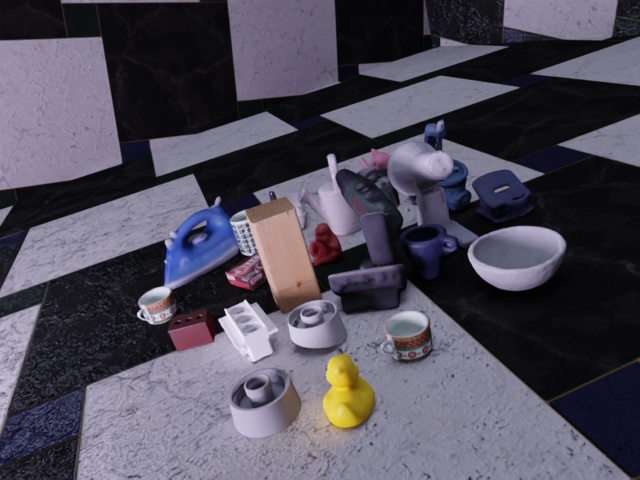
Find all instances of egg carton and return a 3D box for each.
[{"bbox_3d":[-0.089,-0.075,1.556,0.107,0.069,0.150,-15,24,0],"label":"egg carton"}]

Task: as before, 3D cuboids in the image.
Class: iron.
[{"bbox_3d":[-0.309,0.002,1.433,0.118,0.142,0.259,5,31,39],"label":"iron"}]

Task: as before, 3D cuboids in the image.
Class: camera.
[{"bbox_3d":[0.155,-0.148,1.528,0.142,0.101,0.137,11,35,45],"label":"camera"}]

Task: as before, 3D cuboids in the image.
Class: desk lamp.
[{"bbox_3d":[0.242,-0.102,1.237,0.118,0.214,0.202,-21,25,-11],"label":"desk lamp"}]

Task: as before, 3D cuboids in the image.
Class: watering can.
[{"bbox_3d":[0.040,-0.115,1.412,0.173,0.194,0.100,-22,25,-15],"label":"watering can"}]

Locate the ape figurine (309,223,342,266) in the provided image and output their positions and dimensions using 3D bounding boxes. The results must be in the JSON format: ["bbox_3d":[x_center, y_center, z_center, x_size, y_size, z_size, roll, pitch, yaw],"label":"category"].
[{"bbox_3d":[0.012,0.005,1.295,0.076,0.092,0.077,-33,29,-34],"label":"ape figurine"}]

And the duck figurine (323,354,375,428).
[{"bbox_3d":[0.036,0.212,0.838,0.077,0.086,0.104,-11,24,10],"label":"duck figurine"}]

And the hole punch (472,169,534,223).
[{"bbox_3d":[0.410,-0.101,1.284,0.109,0.091,0.101,-20,24,-10],"label":"hole punch"}]

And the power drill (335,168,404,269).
[{"bbox_3d":[0.103,-0.028,1.167,0.076,0.209,0.229,-22,25,-14],"label":"power drill"}]

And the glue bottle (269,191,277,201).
[{"bbox_3d":[-0.091,-0.036,1.345,0.037,0.173,0.077,-32,29,-31],"label":"glue bottle"}]

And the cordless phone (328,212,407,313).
[{"bbox_3d":[0.081,0.035,1.072,0.147,0.185,0.094,-11,25,10],"label":"cordless phone"}]

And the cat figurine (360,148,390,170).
[{"bbox_3d":[0.162,-0.211,1.640,0.067,0.118,0.127,-32,29,-32],"label":"cat figurine"}]

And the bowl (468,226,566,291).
[{"bbox_3d":[0.354,0.043,1.027,0.167,0.075,0.167,-13,24,6],"label":"bowl"}]

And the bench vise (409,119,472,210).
[{"bbox_3d":[0.262,-0.183,1.394,0.206,0.220,0.122,7,32,40],"label":"bench vise"}]

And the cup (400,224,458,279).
[{"bbox_3d":[0.220,0.028,1.115,0.117,0.095,0.092,5,32,39],"label":"cup"}]
